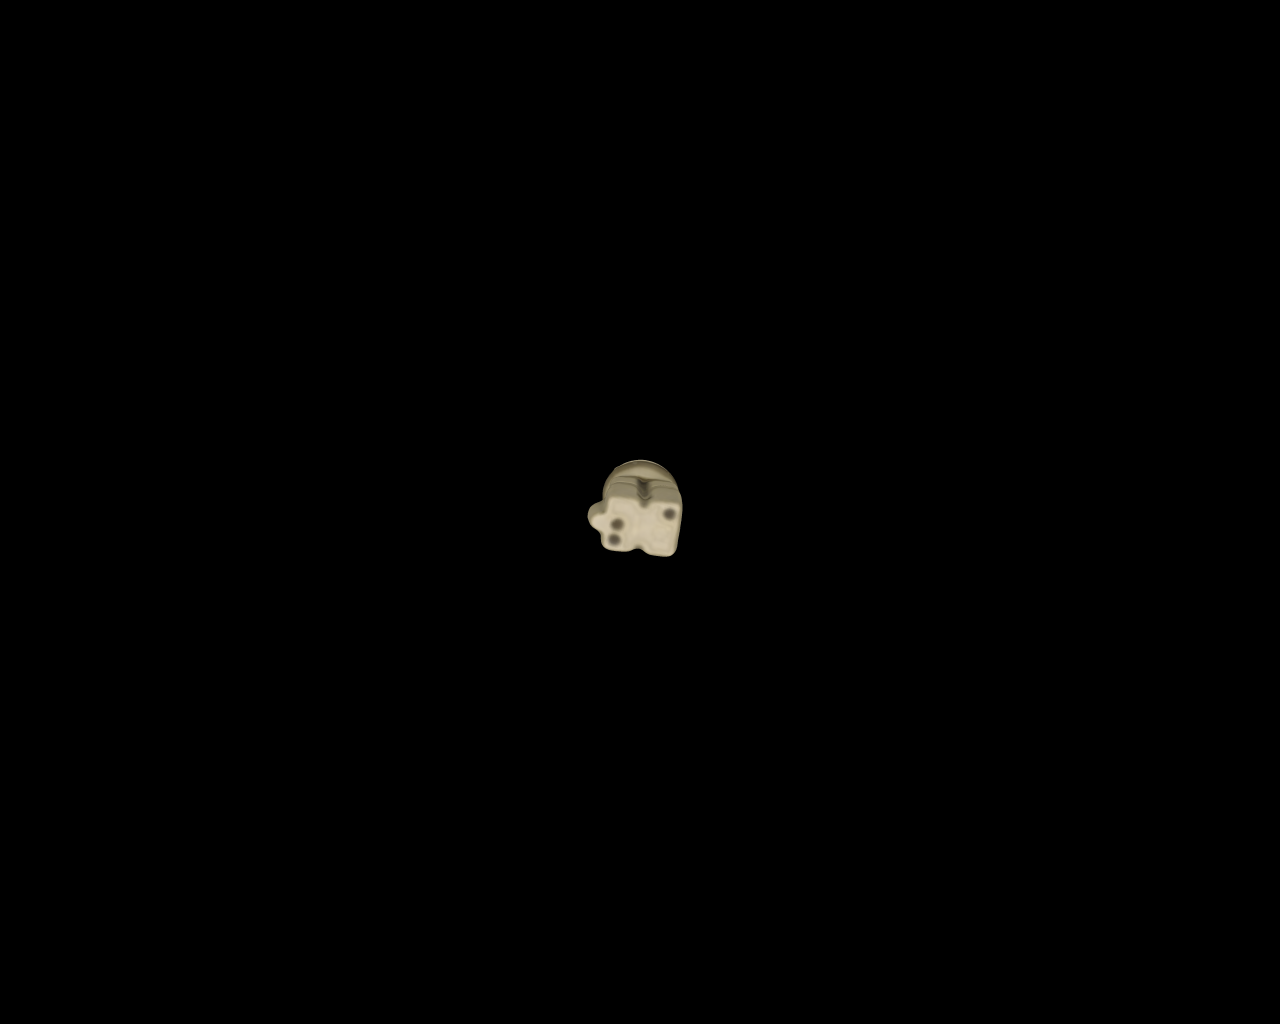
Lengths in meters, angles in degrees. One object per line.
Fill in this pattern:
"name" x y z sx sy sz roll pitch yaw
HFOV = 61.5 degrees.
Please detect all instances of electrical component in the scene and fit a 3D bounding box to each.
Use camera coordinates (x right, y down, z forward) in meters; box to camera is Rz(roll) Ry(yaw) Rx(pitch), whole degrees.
"electrical component" 0.001 -0.003 0.650 0.066 0.048 0.055 8 24 -3
